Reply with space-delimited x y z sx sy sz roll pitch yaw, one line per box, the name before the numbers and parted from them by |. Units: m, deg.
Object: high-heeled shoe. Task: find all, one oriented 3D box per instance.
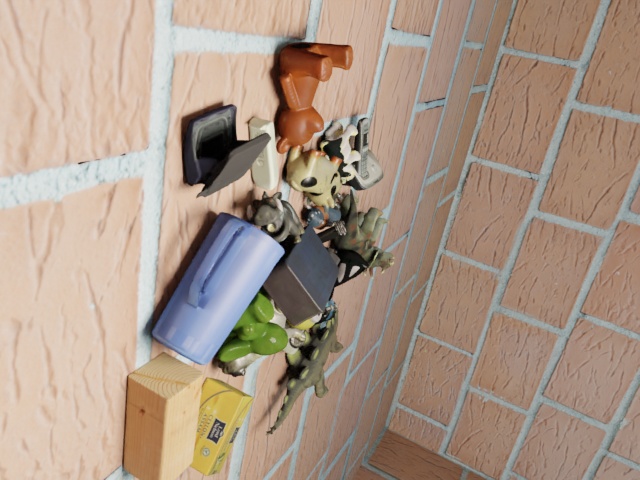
high-heeled shoe | 0.060 0.127 1.489 0.086 0.145 0.248 -44 146 -45

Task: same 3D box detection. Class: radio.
radio | -0.036 0.066 1.091 0.131 0.073 0.230 57 21 -11

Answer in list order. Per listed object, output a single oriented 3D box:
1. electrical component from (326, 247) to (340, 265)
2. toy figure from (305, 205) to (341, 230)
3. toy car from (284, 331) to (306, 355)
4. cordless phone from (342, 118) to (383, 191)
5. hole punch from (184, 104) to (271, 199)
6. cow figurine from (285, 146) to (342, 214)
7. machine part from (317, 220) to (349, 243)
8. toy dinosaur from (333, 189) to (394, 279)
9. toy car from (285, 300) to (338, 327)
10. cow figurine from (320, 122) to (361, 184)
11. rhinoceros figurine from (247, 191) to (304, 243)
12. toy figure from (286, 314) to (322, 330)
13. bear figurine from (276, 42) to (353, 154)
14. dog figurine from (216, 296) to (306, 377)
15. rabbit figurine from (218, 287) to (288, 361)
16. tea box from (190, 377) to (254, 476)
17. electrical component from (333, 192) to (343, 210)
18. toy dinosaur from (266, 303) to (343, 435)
electrical component | 0.010 0.054 1.397 0.048 0.075 0.119 -62 152 -14
toy figure | 0.004 -0.055 1.297 0.154 0.064 0.057 -15 126 -64
toy car | -0.046 0.206 1.423 0.073 0.056 0.201 32 78 -85
cordless phone | 0.113 -0.230 1.380 0.146 0.089 0.184 -37 137 -53
hole punch | -0.155 -0.139 0.835 0.115 0.092 0.142 -48 179 40
cow figurine | -0.008 -0.130 1.168 0.195 0.086 0.127 5 111 -63
machine part | -0.003 -0.004 1.268 0.084 0.139 0.039 22 47 -64
toy dinosaur | 0.097 -0.005 1.512 0.404 0.131 0.192 33 78 -62
toy car | -0.044 0.168 1.325 0.103 0.162 0.109 68 16 11
cow figurine | 0.043 -0.188 1.264 0.098 0.068 0.167 -50 149 -28
rhinoceros figurine | -0.082 -0.041 1.025 0.190 0.073 0.112 -44 121 -81
toy figure | -0.052 0.117 1.237 0.082 0.089 0.180 -21 94 -57
bear figurine | -0.020 -0.252 0.979 0.120 0.132 0.195 -40 138 -48
dog figurine | -0.141 0.181 1.145 0.190 0.121 0.172 -19 95 -42
rabbit figurine | -0.133 0.173 1.042 0.159 0.121 0.170 -32 122 3
tea box | -0.222 0.384 1.116 0.169 0.098 0.068 -66 159 -12
electrical component | 0.022 -0.118 1.300 0.094 0.021 0.063 47 39 -30
toy dinosaur | -0.036 0.363 1.547 0.198 0.105 0.471 72 34 -47
